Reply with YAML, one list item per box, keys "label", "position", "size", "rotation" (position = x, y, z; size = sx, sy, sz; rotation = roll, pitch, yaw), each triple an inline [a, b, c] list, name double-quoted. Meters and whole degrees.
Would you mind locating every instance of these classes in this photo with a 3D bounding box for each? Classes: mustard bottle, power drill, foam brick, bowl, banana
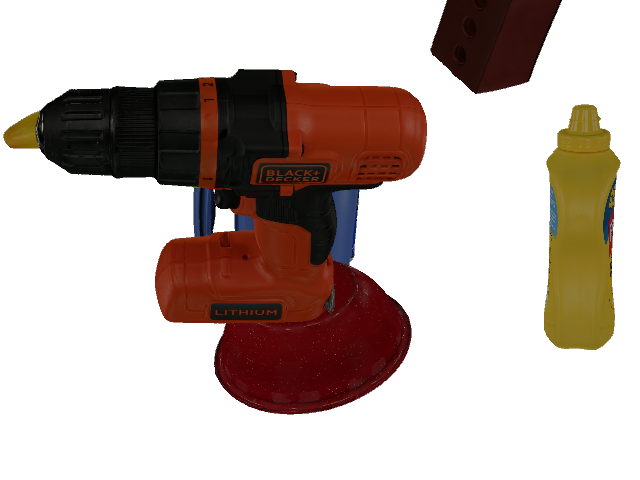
- label: "mustard bottle"
  position: [0.212, -0.015, 0.869]
  size: [0.058, 0.192, 0.096]
  rotation: [2, 18, 16]
- label: "power drill"
  position: [-0.050, -0.017, 0.565]
  size: [0.184, 0.057, 0.188]
  rotation: [1, -28, -8]
- label: "foam brick"
  position: [0.115, -0.144, 0.697]
  size: [0.051, 0.078, 0.053]
  rotation: [-19, 53, -31]
- label: "bowl"
  position: [-0.011, 0.062, 0.843]
  size: [0.162, 0.055, 0.162]
  rotation: [-9, 33, 6]
- label: "banana"
  position: [-0.180, -0.095, 0.930]
  size: [0.198, 0.037, 0.069]
  rotation: [11, 48, 19]

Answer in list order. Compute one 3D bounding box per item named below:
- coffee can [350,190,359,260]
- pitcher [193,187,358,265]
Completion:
- label: "coffee can"
  position: [-0.002, -0.048, 1.361]
  size: [0.103, 0.140, 0.103]
  rotation: [3, 28, -2]
- label: "pitcher"
  position: [-0.039, 0.016, 1.101]
  size: [0.149, 0.243, 0.144]
  rotation: [9, 14, 21]
